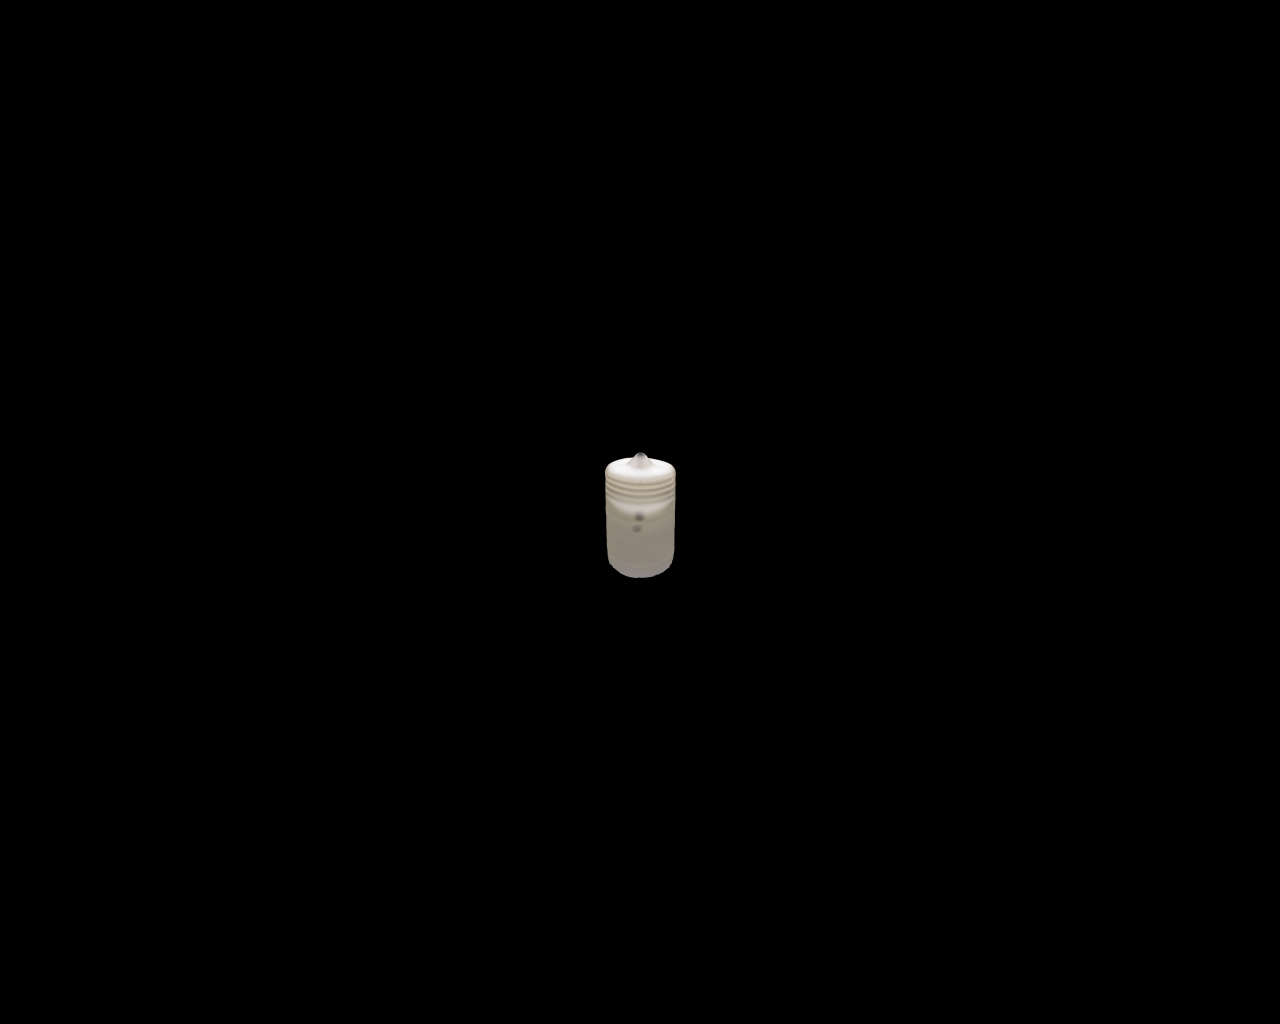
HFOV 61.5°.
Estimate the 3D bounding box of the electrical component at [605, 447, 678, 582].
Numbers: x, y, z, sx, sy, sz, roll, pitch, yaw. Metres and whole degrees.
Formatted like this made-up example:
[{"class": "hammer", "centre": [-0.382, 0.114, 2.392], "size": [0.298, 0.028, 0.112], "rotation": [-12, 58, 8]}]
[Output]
[{"class": "electrical component", "centre": [0.001, -0.003, 0.650], "size": [0.043, 0.080, 0.043], "rotation": [0, 34, 0]}]
